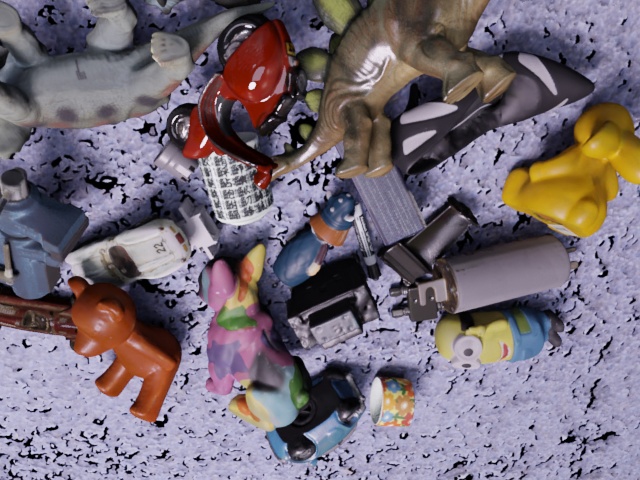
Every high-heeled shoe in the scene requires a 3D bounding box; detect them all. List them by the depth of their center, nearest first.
[{"bbox_3d":[0.203,-0.140,0.629,0.249,0.145,0.086,-2,146,9],"label":"high-heeled shoe"}]

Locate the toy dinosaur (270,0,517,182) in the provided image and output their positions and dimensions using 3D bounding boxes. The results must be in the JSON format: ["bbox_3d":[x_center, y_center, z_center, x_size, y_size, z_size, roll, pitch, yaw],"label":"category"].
[{"bbox_3d":[0.098,-0.214,0.536,0.471,0.105,0.198,-35,77,24],"label":"toy dinosaur"}]

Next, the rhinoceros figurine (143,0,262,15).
[{"bbox_3d":[-0.152,-0.304,0.589,0.190,0.073,0.112,10,123,-9],"label":"rhinoceros figurine"}]

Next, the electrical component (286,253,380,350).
[{"bbox_3d":[0.016,0.085,0.724,0.115,0.134,0.058,-27,112,6],"label":"electrical component"}]

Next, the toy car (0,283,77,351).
[{"bbox_3d":[-0.404,0.104,0.755,0.202,0.053,0.089,11,115,-9],"label":"toy car"}]

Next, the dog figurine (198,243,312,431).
[{"bbox_3d":[-0.091,0.120,0.722,0.108,0.192,0.219,-23,125,-42],"label":"dog figurine"}]

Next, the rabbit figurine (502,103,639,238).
[{"bbox_3d":[0.328,-0.098,0.668,0.122,0.162,0.173,31,90,2],"label":"rabbit figurine"}]

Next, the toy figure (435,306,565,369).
[{"bbox_3d":[0.259,0.140,0.790,0.180,0.089,0.082,-10,102,-8],"label":"toy figure"}]

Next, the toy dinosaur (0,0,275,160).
[{"bbox_3d":[-0.256,-0.180,0.600,0.405,0.192,0.131,-9,85,-14],"label":"toy dinosaur"}]

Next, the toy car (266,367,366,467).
[{"bbox_3d":[0.002,0.277,0.830,0.162,0.109,0.102,-34,134,-1],"label":"toy car"}]

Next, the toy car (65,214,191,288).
[{"bbox_3d":[-0.255,0.023,0.702,0.202,0.056,0.073,-17,115,27],"label":"toy car"}]

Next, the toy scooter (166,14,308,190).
[{"bbox_3d":[-0.075,-0.135,0.572,0.135,0.075,0.184,48,114,9],"label":"toy scooter"}]

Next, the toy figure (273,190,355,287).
[{"bbox_3d":[-0.003,-0.003,0.725,0.064,0.058,0.154,44,109,4],"label":"toy figure"}]

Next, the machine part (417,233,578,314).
[{"bbox_3d":[0.245,0.044,0.732,0.243,0.079,0.079,-11,114,-11],"label":"machine part"}]

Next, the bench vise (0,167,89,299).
[{"bbox_3d":[-0.409,-0.018,0.642,0.241,0.129,0.223,21,150,-5],"label":"bench vise"}]

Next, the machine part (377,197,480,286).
[{"bbox_3d":[0.151,0.000,0.747,0.139,0.039,0.084,-40,103,14],"label":"machine part"}]

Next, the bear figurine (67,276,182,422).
[{"bbox_3d":[-0.268,0.141,0.707,0.132,0.120,0.195,-60,151,-18],"label":"bear figurine"}]

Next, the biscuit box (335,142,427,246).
[{"bbox_3d":[0.067,-0.095,0.690,0.063,0.059,0.202,-25,112,8],"label":"biscuit box"}]

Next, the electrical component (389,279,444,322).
[{"bbox_3d":[0.150,0.087,0.792,0.094,0.021,0.063,-7,112,1],"label":"electrical component"}]
